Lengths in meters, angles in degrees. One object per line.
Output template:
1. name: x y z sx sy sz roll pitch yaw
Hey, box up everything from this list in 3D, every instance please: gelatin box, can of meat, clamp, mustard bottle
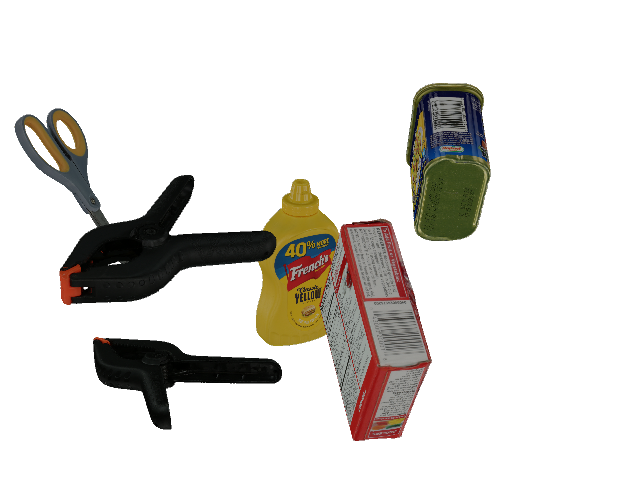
1. gelatin box: 0.026 0.046 0.545 0.030 0.089 0.073 -3 -38 -13
2. can of meat: 0.103 -0.061 0.860 0.057 0.084 0.102 2 -40 -1
3. clamp: -0.134 -0.001 0.843 0.171 0.039 0.120 -17 36 -31
4. mustard bottle: -0.024 0.022 1.202 0.096 0.192 0.058 -12 29 -26
5. clamp: -0.168 0.137 1.087 0.210 0.036 0.164 9 17 32

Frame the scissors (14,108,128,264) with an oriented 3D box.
1. scissors: -0.235 -0.054 1.092 0.016 0.201 0.096 -25 27 27
